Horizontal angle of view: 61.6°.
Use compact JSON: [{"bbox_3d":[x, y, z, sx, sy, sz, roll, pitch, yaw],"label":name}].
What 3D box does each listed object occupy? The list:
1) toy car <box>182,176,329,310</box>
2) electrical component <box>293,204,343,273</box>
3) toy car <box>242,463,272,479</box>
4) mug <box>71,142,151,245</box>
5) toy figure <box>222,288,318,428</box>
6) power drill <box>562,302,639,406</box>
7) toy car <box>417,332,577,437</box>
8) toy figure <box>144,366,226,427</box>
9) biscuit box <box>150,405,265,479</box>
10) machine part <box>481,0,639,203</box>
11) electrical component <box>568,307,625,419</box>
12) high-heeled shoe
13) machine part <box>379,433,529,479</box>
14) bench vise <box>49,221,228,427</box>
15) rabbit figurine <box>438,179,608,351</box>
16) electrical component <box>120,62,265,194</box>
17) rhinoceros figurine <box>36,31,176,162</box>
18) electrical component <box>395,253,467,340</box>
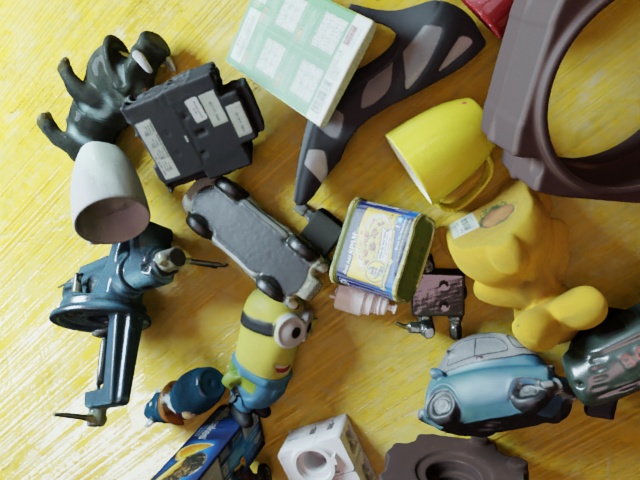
[{"bbox_3d":[-0.078,-0.002,0.628,0.202,0.056,0.073,39,93,14],"label":"toy car"},{"bbox_3d":[-0.001,-0.002,0.643,0.094,0.021,0.063,40,110,5],"label":"electrical component"},{"bbox_3d":[-0.095,0.386,0.749,0.089,0.053,0.202,-11,105,12],"label":"toy car"},{"bbox_3d":[-0.250,-0.053,0.624,0.109,0.081,0.107,-53,48,41],"label":"mug"},{"bbox_3d":[-0.071,0.142,0.668,0.089,0.082,0.180,25,111,5],"label":"toy figure"},{"bbox_3d":[0.363,0.133,0.485,0.232,0.086,0.207,-27,100,19],"label":"power drill"},{"bbox_3d":[0.185,0.153,0.588,0.162,0.103,0.109,-29,140,35],"label":"toy car"},{"bbox_3d":[-0.185,0.214,0.718,0.154,0.064,0.057,-34,100,38],"label":"toy figure"},{"bbox_3d":[-0.134,0.272,0.650,0.063,0.202,0.059,-7,99,17],"label":"biscuit box"},{"bbox_3d":[0.260,-0.137,0.466,0.201,0.087,0.200,5,118,-8],"label":"machine part"},{"bbox_3d":[0.313,0.130,0.583,0.075,0.048,0.119,4,105,14],"label":"electrical component"},{"bbox_3d":[0.066,-0.133,0.575,0.145,0.086,0.248,17,117,-8],"label":"high-heeled shoe"},{"bbox_3d":[0.150,0.281,0.602,0.180,0.179,0.056,0,101,14],"label":"machine part"},{"bbox_3d":[-0.243,0.099,0.655,0.224,0.128,0.240,-12,65,24],"label":"bench vise"},{"bbox_3d":[0.221,0.042,0.546,0.122,0.162,0.173,-32,112,7],"label":"rabbit figurine"},{"bbox_3d":[-0.133,-0.127,0.600,0.134,0.058,0.114,-19,124,3],"label":"electrical component"},{"bbox_3d":[-0.250,-0.169,0.638,0.112,0.073,0.190,43,110,2],"label":"rhinoceros figurine"},{"bbox_3d":[0.128,0.066,0.616,0.078,0.045,0.102,6,105,14],"label":"electrical component"}]
